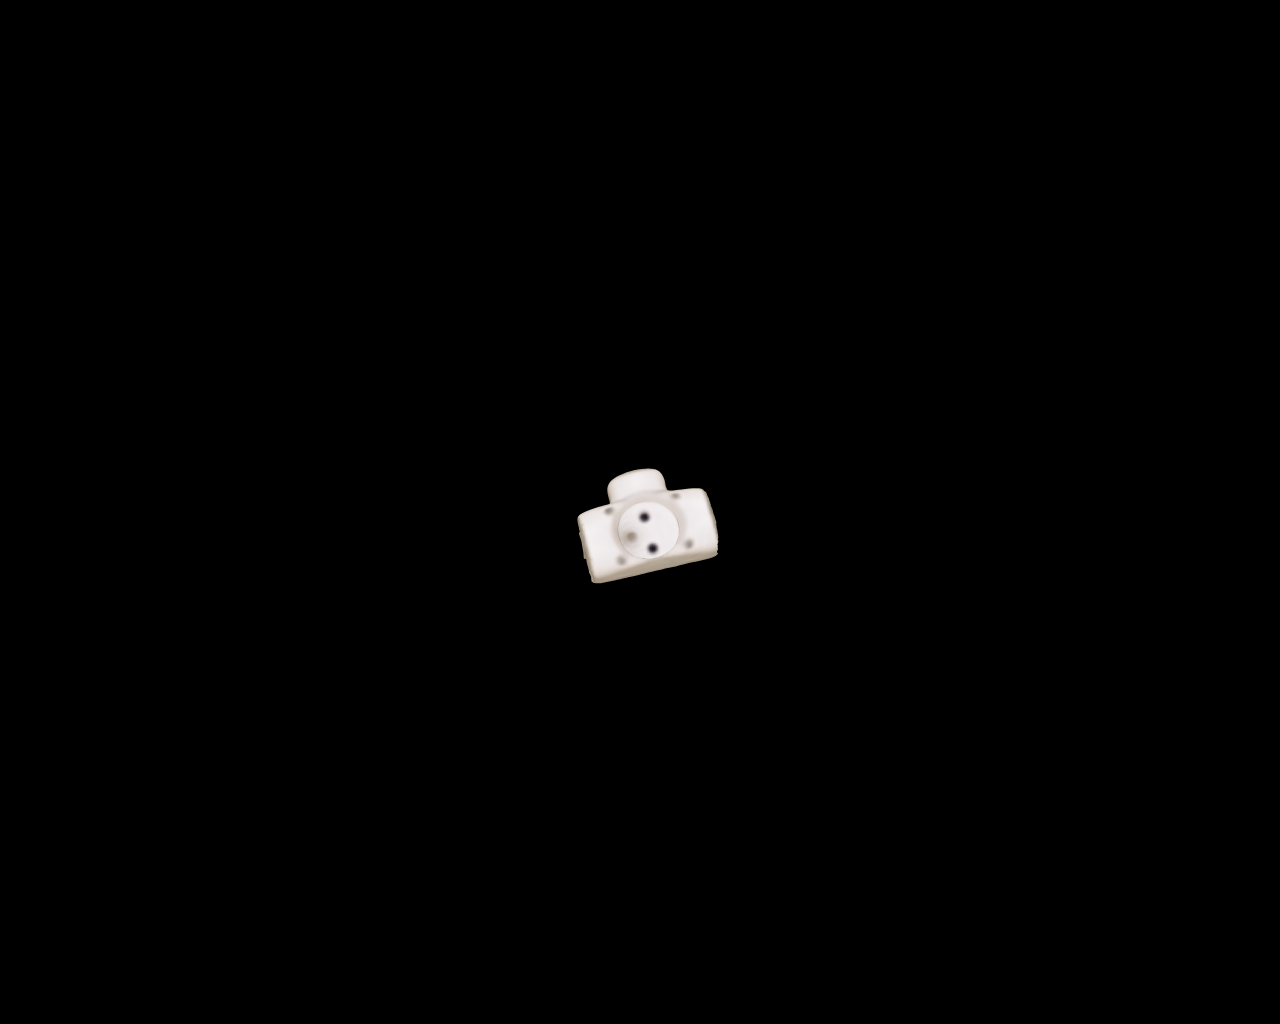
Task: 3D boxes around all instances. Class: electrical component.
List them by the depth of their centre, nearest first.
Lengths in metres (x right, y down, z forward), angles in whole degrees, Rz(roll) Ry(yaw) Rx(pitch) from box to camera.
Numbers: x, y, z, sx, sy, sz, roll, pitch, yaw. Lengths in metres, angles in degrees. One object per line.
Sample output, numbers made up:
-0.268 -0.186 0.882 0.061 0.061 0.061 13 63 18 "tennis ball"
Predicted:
0.001 -0.003 0.650 0.077 0.079 0.044 -13 -15 -4 "electrical component"
